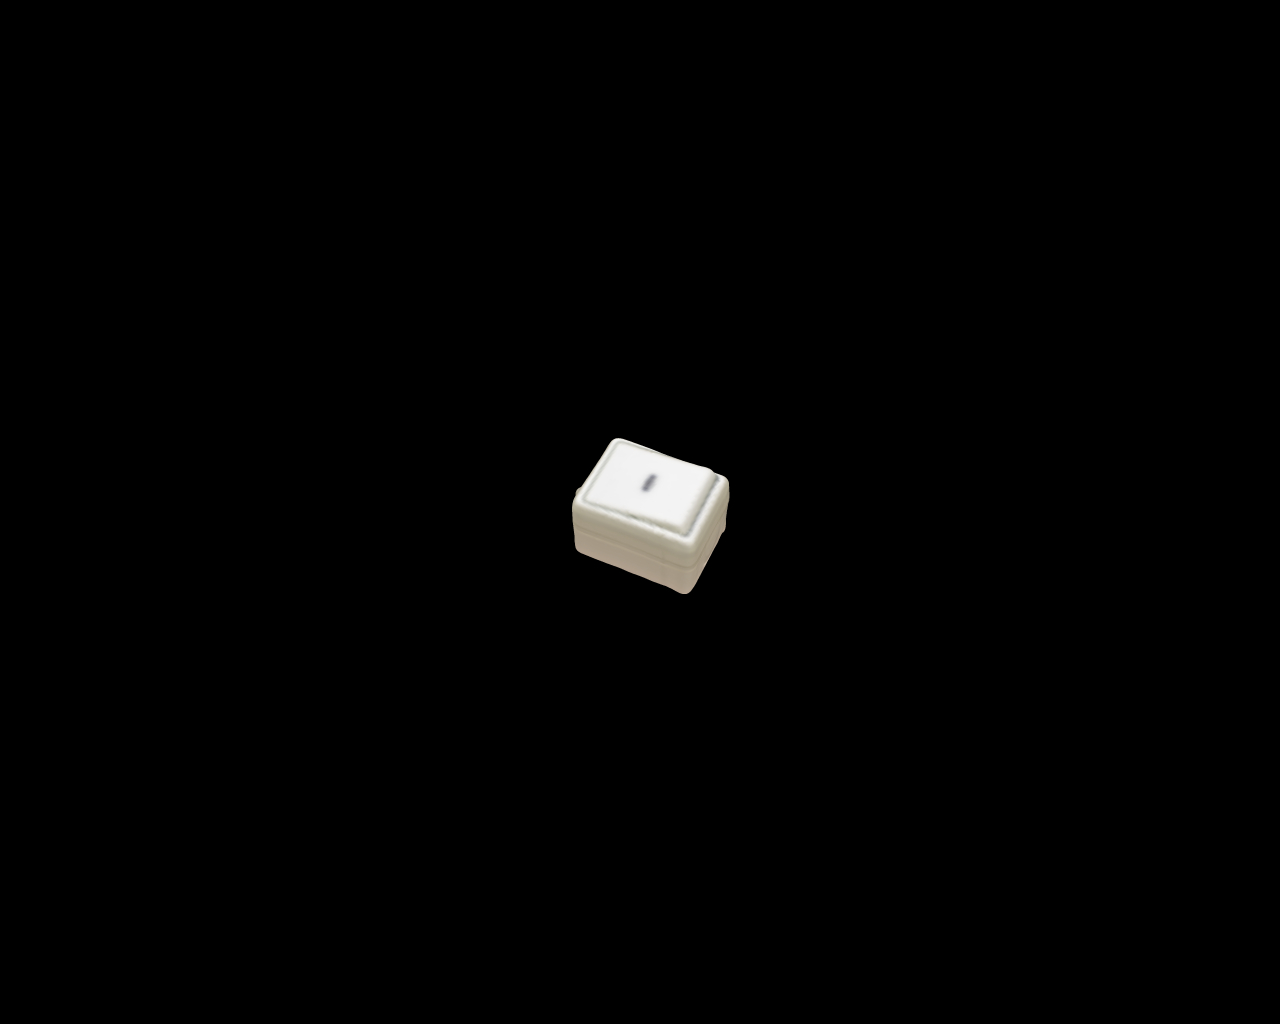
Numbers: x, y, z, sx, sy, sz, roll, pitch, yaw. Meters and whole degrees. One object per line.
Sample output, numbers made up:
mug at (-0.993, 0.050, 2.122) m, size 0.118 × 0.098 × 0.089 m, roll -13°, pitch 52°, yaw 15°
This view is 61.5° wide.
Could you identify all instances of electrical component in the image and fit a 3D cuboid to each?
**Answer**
electrical component at (0.001, -0.003, 0.650) m, size 0.096 × 0.062 × 0.061 m, roll 21°, pitch -34°, yaw 15°
